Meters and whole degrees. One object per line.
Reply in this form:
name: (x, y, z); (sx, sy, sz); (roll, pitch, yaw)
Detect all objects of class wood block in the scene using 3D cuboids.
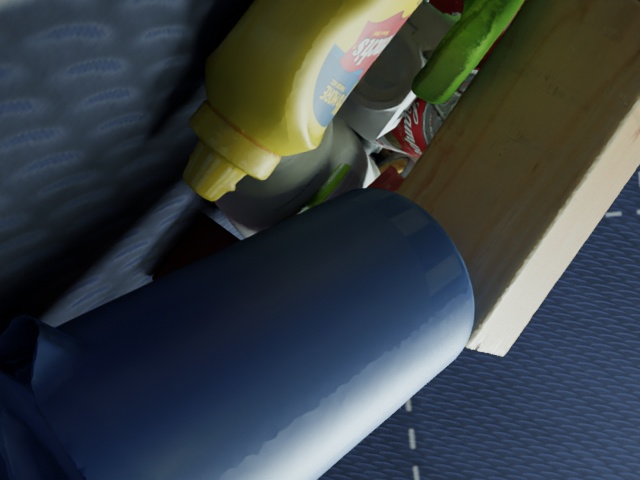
wood block: (0.122, -0.042, 0.624); (0.206, 0.090, 0.090); (-56, 156, 6)

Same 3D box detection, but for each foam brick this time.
foam brick: (-0.054, 0.029, 0.662); (0.053, 0.051, 0.078); (-53, 148, -2)

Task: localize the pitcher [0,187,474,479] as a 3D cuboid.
pitcher: (-0.037, 0.075, 0.511); (0.242, 0.145, 0.149); (-30, 168, -37)

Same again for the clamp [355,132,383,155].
clamp: (0.034, -0.081, 0.856); (0.172, 0.039, 0.120); (-57, -175, 43)

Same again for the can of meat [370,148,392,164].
can of meat: (0.052, -0.052, 1.014); (0.084, 0.057, 0.101); (-49, 152, 16)

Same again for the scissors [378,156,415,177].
scissors: (-0.005, 0.001, 0.798); (0.202, 0.016, 0.096); (-32, -154, 37)

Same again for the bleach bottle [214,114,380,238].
bleach bottle: (-0.013, -0.043, 0.624); (0.102, 0.068, 0.251); (-50, 173, -4)

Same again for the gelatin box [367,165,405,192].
gelatin box: (0.029, 0.007, 0.674); (0.073, 0.030, 0.089); (-40, 155, -26)

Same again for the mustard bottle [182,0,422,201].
mustard bottle: (0.006, -0.096, 0.439); (0.192, 0.058, 0.096); (-51, 176, 9)

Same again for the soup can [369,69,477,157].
soup can: (0.075, -0.092, 0.757); (0.068, 0.068, 0.102); (-50, -150, -8)

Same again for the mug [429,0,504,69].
mug: (0.126, -0.160, 0.730); (0.081, 0.117, 0.093); (-43, -160, -24)
